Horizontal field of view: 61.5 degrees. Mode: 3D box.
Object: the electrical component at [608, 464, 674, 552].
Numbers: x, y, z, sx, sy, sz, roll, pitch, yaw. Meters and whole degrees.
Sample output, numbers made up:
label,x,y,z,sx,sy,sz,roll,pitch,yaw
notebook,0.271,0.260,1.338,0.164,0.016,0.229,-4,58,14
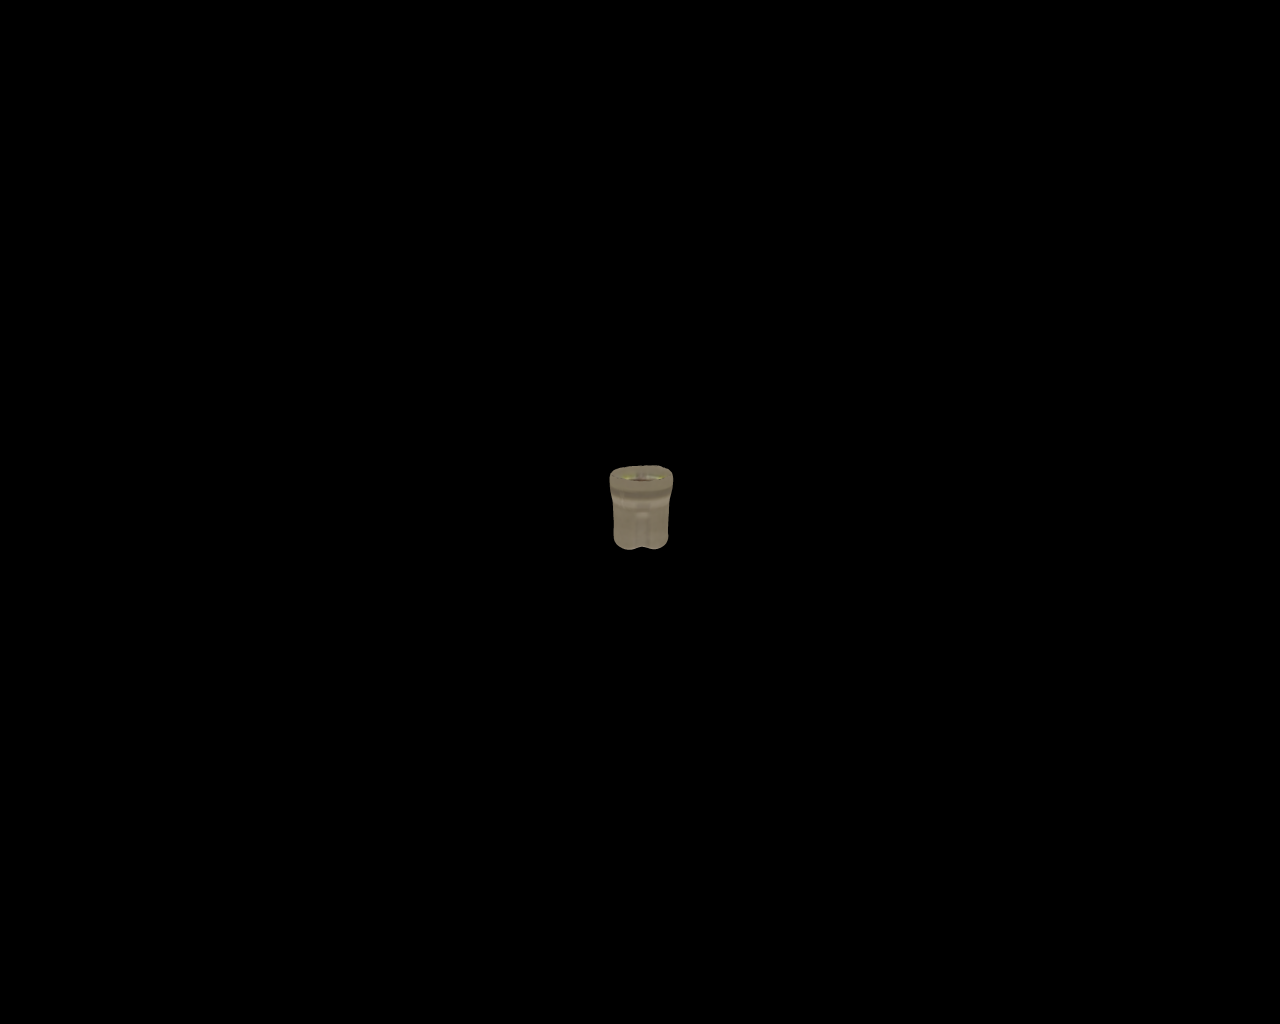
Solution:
label,x,y,z,sx,sy,sz,roll,pitch,yaw
electrical component,0.001,-0.003,0.650,0.040,0.046,0.040,0,15,0
